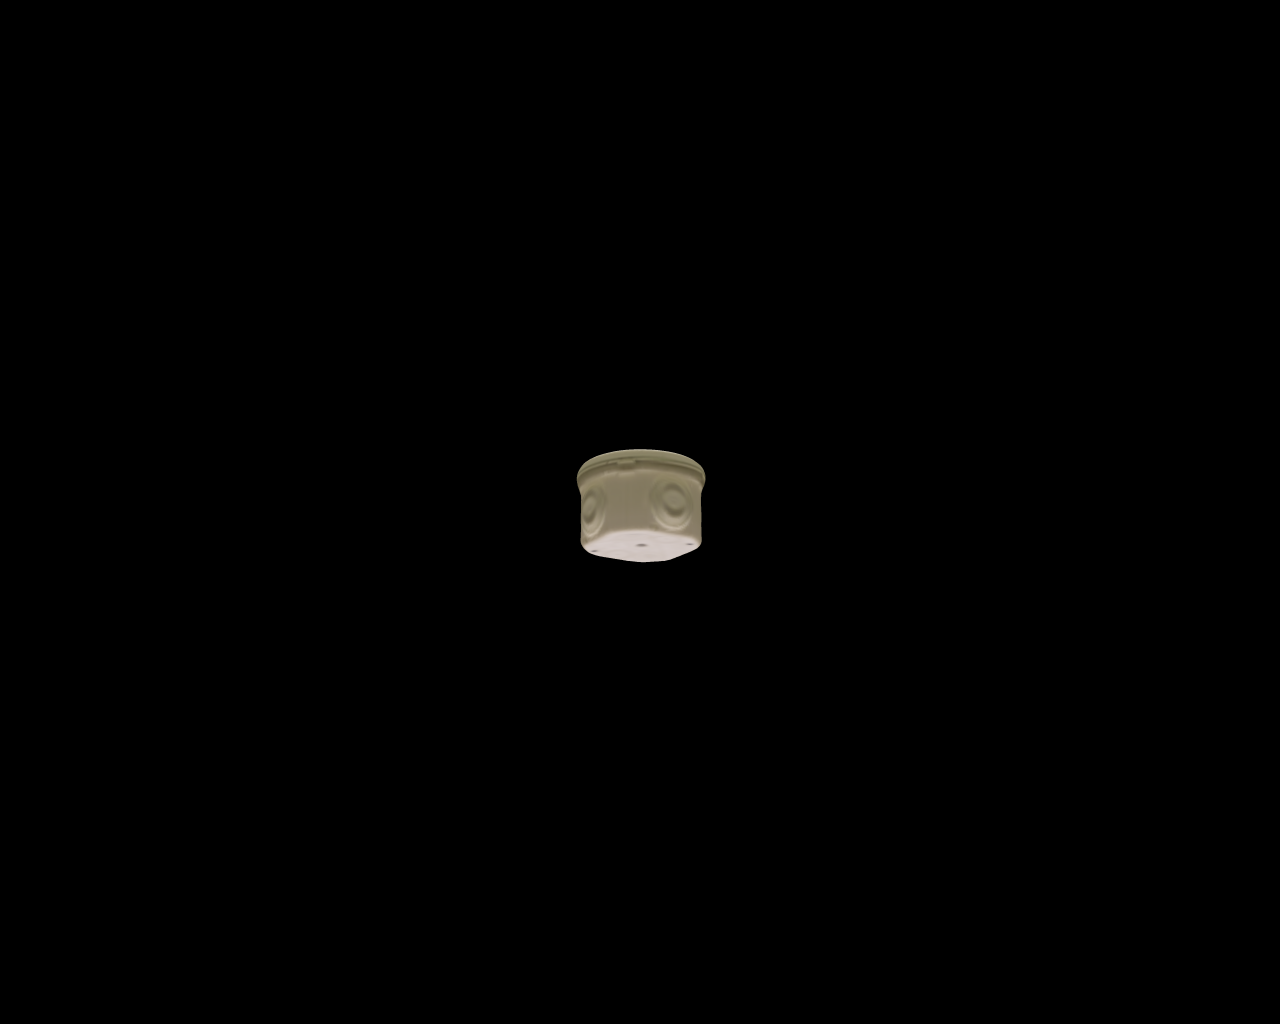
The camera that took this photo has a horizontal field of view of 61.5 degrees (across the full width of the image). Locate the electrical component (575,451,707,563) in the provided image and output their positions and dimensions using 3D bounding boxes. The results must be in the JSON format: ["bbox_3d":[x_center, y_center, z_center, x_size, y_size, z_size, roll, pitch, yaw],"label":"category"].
[{"bbox_3d":[0.001,-0.003,0.650,0.080,0.051,0.080,0,-18,0],"label":"electrical component"}]
